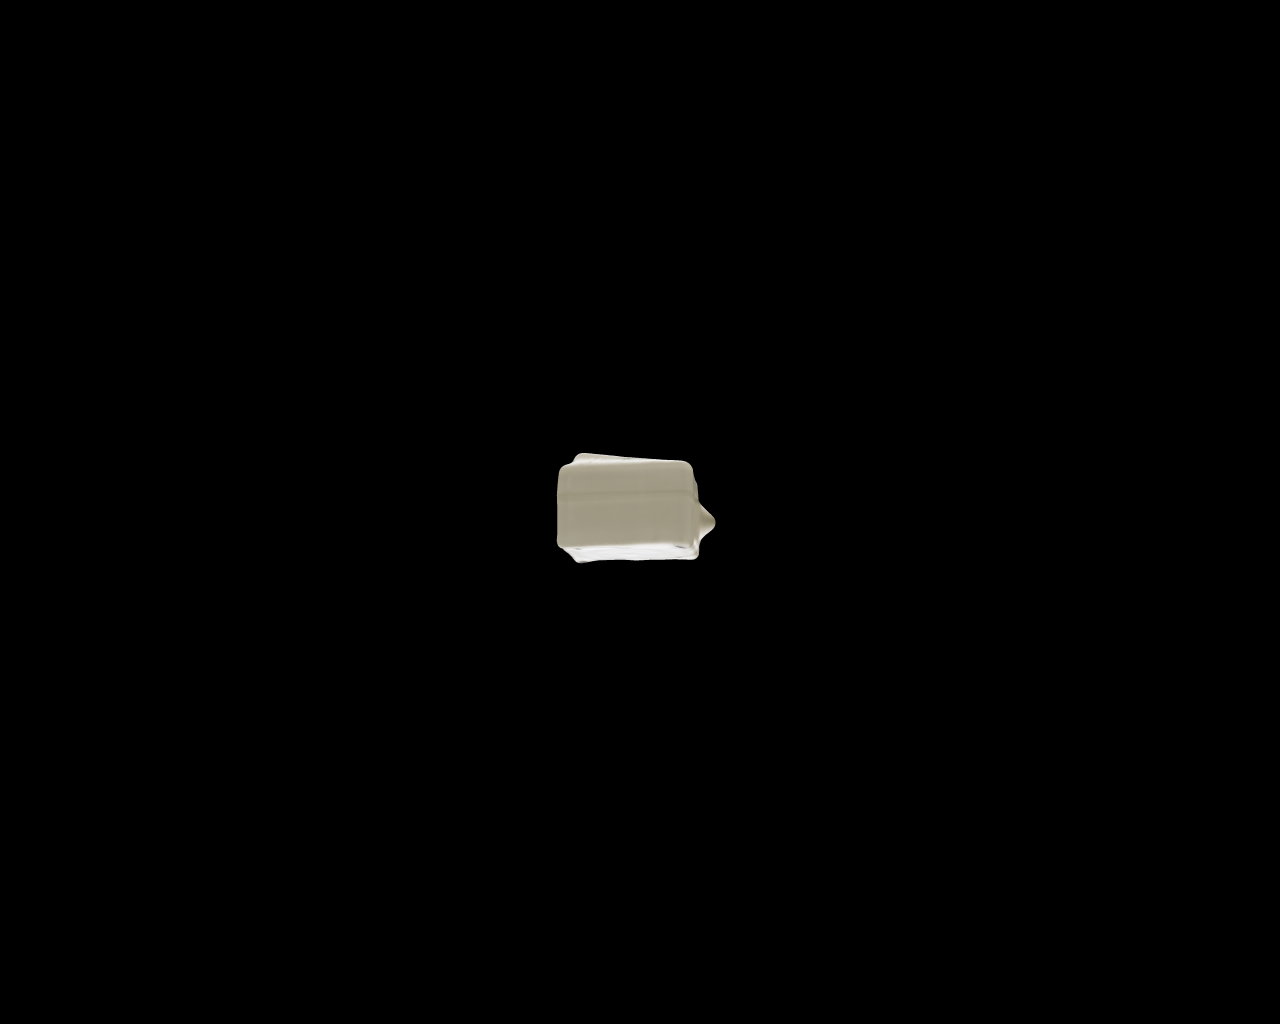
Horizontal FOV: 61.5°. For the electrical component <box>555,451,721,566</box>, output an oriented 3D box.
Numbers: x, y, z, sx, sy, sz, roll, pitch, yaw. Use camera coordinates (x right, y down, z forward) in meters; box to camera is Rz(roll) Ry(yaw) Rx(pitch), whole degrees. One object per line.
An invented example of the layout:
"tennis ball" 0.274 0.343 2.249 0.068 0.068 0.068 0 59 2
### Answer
"electrical component" 0.001 -0.003 0.650 0.096 0.061 0.061 -1 -11 7
